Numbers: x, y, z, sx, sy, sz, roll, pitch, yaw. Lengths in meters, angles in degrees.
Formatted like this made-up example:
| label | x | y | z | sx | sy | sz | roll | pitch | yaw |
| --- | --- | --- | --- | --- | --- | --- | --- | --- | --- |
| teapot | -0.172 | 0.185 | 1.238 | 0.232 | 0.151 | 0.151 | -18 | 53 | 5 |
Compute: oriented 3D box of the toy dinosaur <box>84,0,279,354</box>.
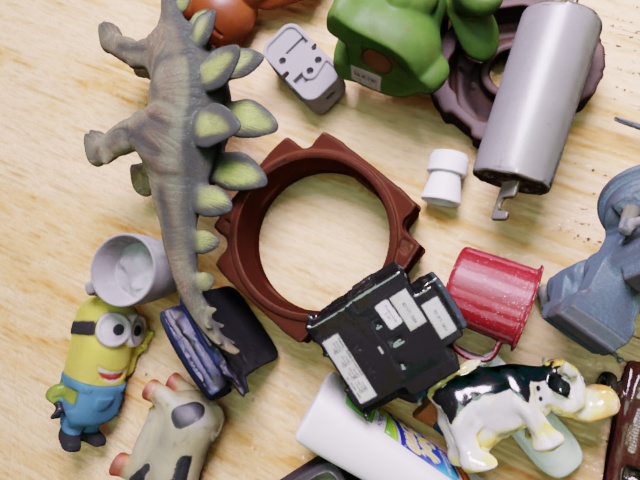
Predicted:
| label | x | y | z | sx | sy | sz | roll | pitch | yaw |
| --- | --- | --- | --- | --- | --- | --- | --- | --- | --- |
| toy dinosaur | -0.151 | -0.113 | 0.587 | 0.199 | 0.105 | 0.471 | -8 | 82 | 26 |

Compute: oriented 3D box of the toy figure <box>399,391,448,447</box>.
| label | x | y | z | sx | sy | sz | roll | pitch | yaw |
| --- | --- | --- | --- | --- | --- | --- | --- | --- | --- |
| toy figure | 0.112 | 0.156 | 0.576 | 0.064 | 0.058 | 0.154 | -44 | 81 | 11 |

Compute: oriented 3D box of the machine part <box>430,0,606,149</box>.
| label | x | y | z | sx | sy | sz | roll | pitch | yaw |
| --- | --- | --- | --- | --- | --- | --- | --- | --- | --- |
| machine part | 0.210 | -0.182 | 0.593 | 0.180 | 0.056 | 0.179 | -2 | 84 | 14 |

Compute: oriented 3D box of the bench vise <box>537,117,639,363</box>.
| label | x | y | z | sx | sy | sz | roll | pitch | yaw |
| --- | --- | --- | --- | --- | --- | --- | --- | --- | --- |
| bench vise | 0.308 | -0.011 | 0.510 | 0.129 | 0.223 | 0.240 | 30 | 60 | 9 |

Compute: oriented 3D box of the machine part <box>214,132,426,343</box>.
| label | x | y | z | sx | sy | sz | roll | pitch | yaw |
| --- | --- | --- | --- | --- | --- | --- | --- | --- | --- |
| machine part | -0.001 | -0.002 | 0.605 | 0.201 | 0.087 | 0.201 | 41 | 95 | 13 |

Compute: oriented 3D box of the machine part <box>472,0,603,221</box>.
| label | x | y | z | sx | sy | sz | roll | pitch | yaw |
| --- | --- | --- | --- | --- | --- | --- | --- | --- | --- |
| machine part | 0.209 | -0.134 | 0.520 | 0.079 | 0.079 | 0.243 | 17 | 90 | 14 |

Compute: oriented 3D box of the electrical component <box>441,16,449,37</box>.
| label | x | y | z | sx | sy | sz | roll | pitch | yaw |
| --- | --- | --- | --- | --- | --- | --- | --- | --- | --- |
| electrical component | 0.125 | -0.274 | 0.626 | 0.119 | 0.047 | 0.075 | -19 | 81 | 10 |

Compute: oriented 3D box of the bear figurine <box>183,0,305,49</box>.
| label | x | y | z | sx | sy | sz | roll | pitch | yaw |
| --- | --- | --- | --- | --- | --- | --- | --- | --- | --- |
| bear figurine | -0.076 | -0.317 | 0.658 | 0.120 | 0.132 | 0.196 | 43 | 129 | -19 |

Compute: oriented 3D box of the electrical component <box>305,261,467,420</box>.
| label | x | y | z | sx | sy | sz | roll | pitch | yaw |
| --- | --- | --- | --- | --- | --- | --- | --- | --- | --- |
| electrical component | 0.070 | 0.090 | 0.518 | 0.134 | 0.058 | 0.114 | -30 | 97 | 5 |

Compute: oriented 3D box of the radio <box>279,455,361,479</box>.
| label | x | y | z | sx | sy | sz | roll | pitch | yaw |
| --- | --- | --- | --- | --- | --- | --- | --- | --- | --- |
| radio | 0.017 | 0.355 | 0.564 | 0.131 | 0.073 | 0.229 | -29 | 77 | 7 |

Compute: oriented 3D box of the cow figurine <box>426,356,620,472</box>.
| label | x | y | z | sx | sy | sz | roll | pitch | yaw |
| --- | --- | --- | --- | --- | --- | --- | --- | --- | --- |
| cow figurine | 0.193 | 0.151 | 0.517 | 0.167 | 0.068 | 0.098 | -19 | 78 | -2 |

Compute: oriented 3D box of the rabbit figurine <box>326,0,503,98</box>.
| label | x | y | z | sx | sy | sz | roll | pitch | yaw |
| --- | --- | --- | --- | --- | --- | --- | --- | --- | --- |
| rabbit figurine | 0.106 | -0.241 | 0.546 | 0.159 | 0.121 | 0.170 | 25 | 78 | 22 |

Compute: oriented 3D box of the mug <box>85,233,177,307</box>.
| label | x | y | z | sx | sy | sz | roll | pitch | yaw |
| --- | --- | --- | --- | --- | --- | --- | --- | --- | --- |
| mug | -0.212 | 0.043 | 0.636 | 0.109 | 0.107 | 0.081 | -29 | 78 | 13 |

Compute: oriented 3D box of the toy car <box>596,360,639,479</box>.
| label | x | y | z | sx | sy | sz | roll | pitch | yaw |
| --- | --- | --- | --- | --- | --- | --- | --- | --- | --- |
| toy car | 0.310 | 0.222 | 0.526 | 0.089 | 0.053 | 0.202 | 12 | 87 | 17 |

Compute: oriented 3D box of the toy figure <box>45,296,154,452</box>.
| label | x | y | z | sx | sy | sz | roll | pitch | yaw |
| --- | --- | --- | --- | --- | --- | --- | --- | --- | --- |
| toy figure | -0.274 | 0.156 | 0.652 | 0.089 | 0.082 | 0.180 | 17 | 90 | 12 |

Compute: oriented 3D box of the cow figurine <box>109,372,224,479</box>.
| label | x | y | z | sx | sy | sz | roll | pitch | yaw |
| --- | --- | --- | --- | --- | --- | --- | --- | --- | --- |
| cow figurine | -0.169 | 0.268 | 0.616 | 0.127 | 0.085 | 0.195 | 22 | 88 | 20 |

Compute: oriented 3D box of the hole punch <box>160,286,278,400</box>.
| label | x | y | z | sx | sy | sz | roll | pitch | yaw |
| --- | --- | --- | --- | --- | --- | --- | --- | --- | --- |
| hole punch | -0.126 | 0.121 | 0.608 | 0.092 | 0.115 | 0.142 | -36 | 77 | 15 |
